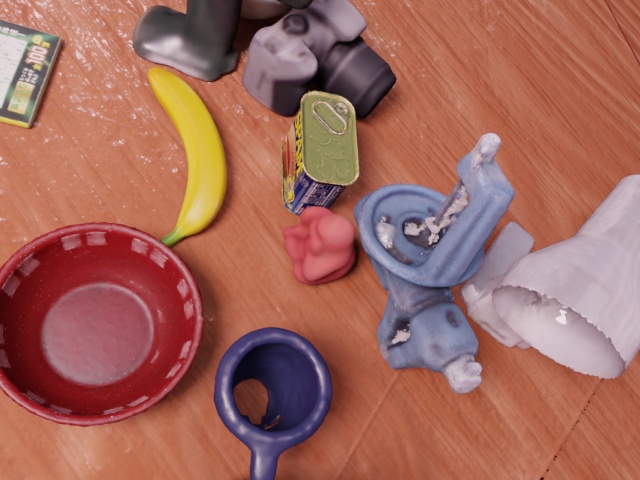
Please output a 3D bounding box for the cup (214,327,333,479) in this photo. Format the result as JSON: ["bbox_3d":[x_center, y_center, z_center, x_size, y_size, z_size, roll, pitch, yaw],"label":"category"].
[{"bbox_3d":[-0.048,0.138,0.462,0.092,0.094,0.118,12,64,-16],"label":"cup"}]

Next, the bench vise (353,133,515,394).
[{"bbox_3d":[0.118,0.018,0.507,0.122,0.219,0.207,-26,79,-28],"label":"bench vise"}]

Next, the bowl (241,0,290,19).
[{"bbox_3d":[-0.087,-0.312,0.653,0.168,0.074,0.167,8,65,-18],"label":"bowl"}]

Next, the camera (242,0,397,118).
[{"bbox_3d":[0.011,-0.196,0.626,0.137,0.100,0.143,41,60,0],"label":"camera"}]

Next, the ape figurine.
[{"bbox_3d":[0.005,0.002,0.543,0.076,0.092,0.078,29,61,-7],"label":"ape figurine"}]

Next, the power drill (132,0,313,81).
[{"bbox_3d":[-0.121,-0.253,0.537,0.230,0.208,0.075,16,63,-14],"label":"power drill"}]

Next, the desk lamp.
[{"bbox_3d":[0.228,0.035,0.546,0.118,0.213,0.203,41,60,0],"label":"desk lamp"}]
